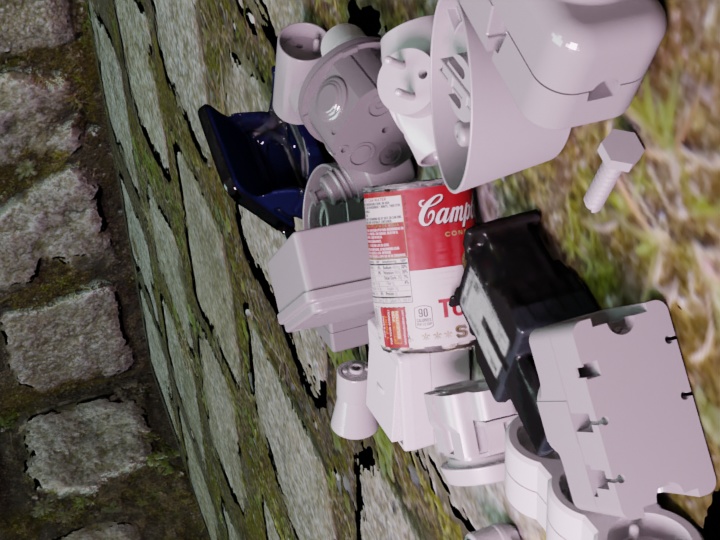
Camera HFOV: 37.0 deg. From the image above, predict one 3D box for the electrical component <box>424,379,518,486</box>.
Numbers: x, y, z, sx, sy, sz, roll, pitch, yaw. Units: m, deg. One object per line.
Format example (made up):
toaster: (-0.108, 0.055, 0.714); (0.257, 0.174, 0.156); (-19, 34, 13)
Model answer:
electrical component: (0.075, 0.100, 0.669); (0.078, 0.058, 0.057); (166, 93, -73)

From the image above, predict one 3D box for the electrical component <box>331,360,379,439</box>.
electrical component: (-0.004, 0.115, 0.974); (0.044, 0.044, 0.065); (-127, 33, -53)

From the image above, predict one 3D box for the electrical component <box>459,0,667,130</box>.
electrical component: (0.085, -0.116, 0.459); (0.059, 0.054, 0.095); (102, 149, -57)

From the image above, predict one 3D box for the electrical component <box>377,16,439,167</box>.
electrical component: (0.035, -0.104, 0.611); (0.079, 0.044, 0.077); (1, -109, -63)

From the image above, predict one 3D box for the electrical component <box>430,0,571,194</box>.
electrical component: (0.062, -0.092, 0.537); (0.099, 0.064, 0.099); (166, 90, -74)

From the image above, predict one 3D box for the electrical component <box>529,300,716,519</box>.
electrical component: (0.119, 0.065, 0.503); (0.056, 0.050, 0.089); (155, 100, -73)

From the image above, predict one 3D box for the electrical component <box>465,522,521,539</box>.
electrical component: (0.079, 0.194, 0.726); (0.035, 0.061, 0.035); (166, 90, -74)

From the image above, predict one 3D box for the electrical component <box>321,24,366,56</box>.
electrical component: (-0.004, -0.147, 0.754); (0.065, 0.044, 0.044); (-118, 21, -54)

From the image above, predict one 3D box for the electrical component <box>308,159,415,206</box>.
electrical component: (0.002, -0.067, 0.748); (0.040, 0.078, 0.040); (61, 172, 15)

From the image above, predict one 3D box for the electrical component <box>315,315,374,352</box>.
electrical component: (-0.016, 0.019, 0.920); (0.065, 0.047, 0.076); (-134, 34, -60)

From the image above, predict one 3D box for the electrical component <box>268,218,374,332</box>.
electrical component: (0.000, 0.000, 0.743); (0.109, 0.109, 0.056); (144, 114, -72)

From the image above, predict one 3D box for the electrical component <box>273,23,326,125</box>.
electrical component: (-0.042, -0.146, 0.876); (0.077, 0.043, 0.079); (102, 149, -57)

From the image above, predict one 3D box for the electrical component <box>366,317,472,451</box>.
electrical component: (0.039, 0.070, 0.756); (0.061, 0.061, 0.096); (-130, 30, -56)

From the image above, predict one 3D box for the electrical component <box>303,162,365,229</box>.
electrical component: (-0.005, -0.038, 0.849); (0.099, 0.064, 0.099); (177, 90, -65)

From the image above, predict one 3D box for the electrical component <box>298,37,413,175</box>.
electrical component: (0.005, -0.105, 0.693); (0.051, 0.080, 0.080); (56, 155, 37)

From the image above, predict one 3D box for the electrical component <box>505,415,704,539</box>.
electrical component: (0.122, 0.138, 0.553); (0.138, 0.052, 0.073); (-129, 29, -54)
